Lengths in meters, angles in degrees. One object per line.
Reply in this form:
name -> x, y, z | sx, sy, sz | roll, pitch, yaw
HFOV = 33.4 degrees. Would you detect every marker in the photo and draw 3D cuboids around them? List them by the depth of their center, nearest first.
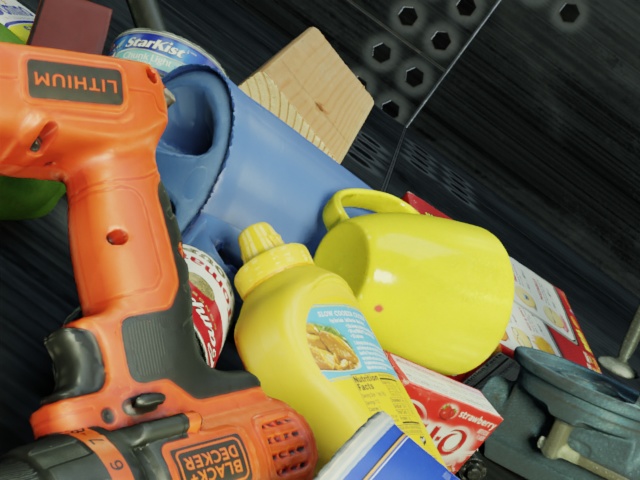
marker -> 0.098, 0.136, 0.752 | 0.020, 0.020, 0.121 | 34, 13, -12

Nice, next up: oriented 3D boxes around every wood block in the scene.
wood block -> -0.028, -0.096, 0.853 | 0.091, 0.090, 0.206 | 50, 20, -9

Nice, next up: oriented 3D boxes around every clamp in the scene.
clamp -> -0.121, -0.118, 0.909 | 0.210, 0.036, 0.164 | -120, -166, -47

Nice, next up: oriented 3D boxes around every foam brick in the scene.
foam brick -> -0.182, -0.130, 0.760 | 0.051, 0.053, 0.078 | 13, 48, -13

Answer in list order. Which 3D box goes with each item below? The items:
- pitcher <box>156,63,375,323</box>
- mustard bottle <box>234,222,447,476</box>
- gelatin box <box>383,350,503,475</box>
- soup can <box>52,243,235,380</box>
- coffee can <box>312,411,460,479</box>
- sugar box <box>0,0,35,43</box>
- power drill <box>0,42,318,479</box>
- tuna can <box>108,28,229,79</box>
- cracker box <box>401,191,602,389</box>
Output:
pitcher -> -0.019, 0.007, 0.684 | 0.145, 0.149, 0.242 | -3, -25, 44
mustard bottle -> 0.007, 0.075, 0.512 | 0.096, 0.058, 0.192 | 11, 47, -59
gelatin box -> 0.048, 0.108, 0.593 | 0.089, 0.073, 0.030 | 26, 18, -40
soup can -> -0.079, 0.044, 0.503 | 0.068, 0.068, 0.102 | 35, 12, -5
coffee can -> 0.043, 0.145, 0.377 | 0.140, 0.103, 0.102 | 39, 13, 11
sugar box -> -0.214, -0.136, 0.845 | 0.176, 0.048, 0.093 | 40, 13, 9
power drill -> -0.092, 0.026, 0.372 | 0.184, 0.057, 0.188 | -2, 70, -53
tuna can -> -0.106, -0.102, 0.719 | 0.086, 0.033, 0.086 | 15, -25, 7
cracker box -> 0.147, 0.074, 0.934 | 0.213, 0.072, 0.164 | 29, 28, -28
